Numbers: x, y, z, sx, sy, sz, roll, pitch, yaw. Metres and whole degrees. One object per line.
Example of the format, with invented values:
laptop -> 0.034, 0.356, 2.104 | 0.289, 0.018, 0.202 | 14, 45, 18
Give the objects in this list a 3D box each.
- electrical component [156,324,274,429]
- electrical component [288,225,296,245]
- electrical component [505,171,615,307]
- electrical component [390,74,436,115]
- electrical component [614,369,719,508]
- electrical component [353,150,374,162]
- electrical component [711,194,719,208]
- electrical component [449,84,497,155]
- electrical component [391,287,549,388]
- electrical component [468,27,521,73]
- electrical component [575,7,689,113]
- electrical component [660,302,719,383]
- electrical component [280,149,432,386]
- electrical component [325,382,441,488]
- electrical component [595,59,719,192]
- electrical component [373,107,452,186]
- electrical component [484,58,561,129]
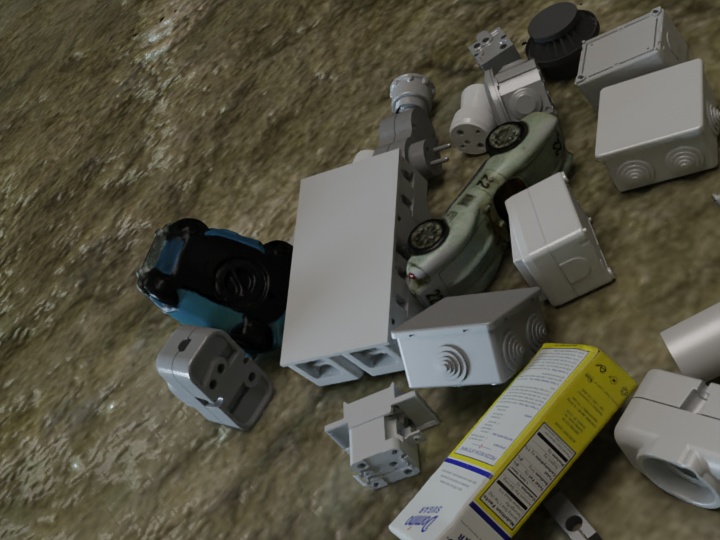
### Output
electrical component -> -0.130, 0.093, 0.948 | 0.059, 0.095, 0.053 | 5, 54, 44
electrical component -> -0.041, -0.033, 1.051 | 0.066, 0.048, 0.055 | -13, 50, 31
electrical component -> 0.153, -0.027, 0.858 | 0.061, 0.061, 0.096 | -27, 37, 16
electrical component -> 0.054, -0.170, 1.120 | 0.048, 0.048, 0.062 | -17, 48, 28
electrical component -> 0.211, 0.107, 0.667 | 0.095, 0.053, 0.059 | 13, 60, 48
electrical component -> 0.004, -0.084, 1.072 | 0.040, 0.040, 0.078 | -5, 47, 38
electrical component -> 0.298, -0.073, 0.799 | 0.078, 0.040, 0.040 | -34, 36, 7
electrical component -> 0.113, -0.145, 1.038 | 0.045, 0.045, 0.055 | -9, 46, 35
electrical component -> 0.086, 0.052, 0.813 | 0.100, 0.048, 0.100 | -8, 12, 36
electrical component -> 0.141, -0.201, 1.065 | 0.048, 0.055, 0.066 | -32, 36, 9
electrical component -> 0.238, -0.176, 0.953 | 0.096, 0.061, 0.061 | -19, 40, 37
electrical component -> 0.247, 0.042, 0.715 | 0.081, 0.043, 0.043 | -30, 36, 13
electrical component -> 0.000, 0.000, 0.934 | 0.105, 0.060, 0.186 | -14, 56, 30
electrical component -> 0.018, 0.129, 0.825 | 0.081, 0.042, 0.063 | -25, 39, 20
electrical component -> 0.246, -0.117, 0.886 | 0.100, 0.048, 0.099 | -14, 42, 30
electrical component -> 0.055, -0.104, 1.037 | 0.074, 0.052, 0.138 | -15, 42, 30
electrical component -> 0.149, -0.153, 0.987 | 0.051, 0.080, 0.080 | -21, 39, 14
